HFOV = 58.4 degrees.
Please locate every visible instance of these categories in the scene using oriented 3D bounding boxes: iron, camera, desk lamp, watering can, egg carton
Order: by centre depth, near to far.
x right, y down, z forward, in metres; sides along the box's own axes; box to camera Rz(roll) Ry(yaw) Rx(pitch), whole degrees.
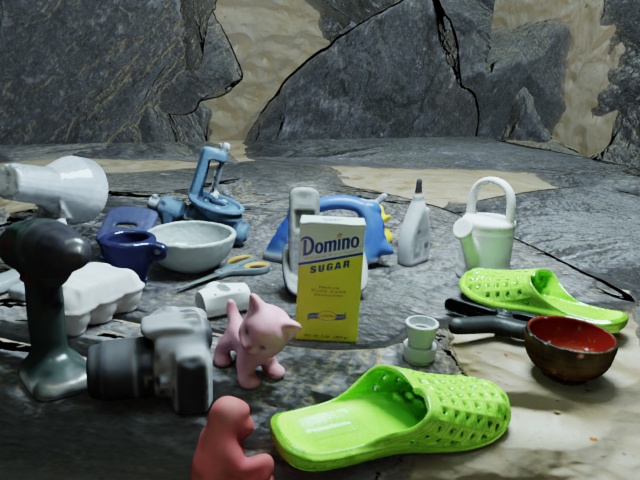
[{"bbox_3d":[-0.197,0.131,0.671,0.137,0.101,0.143,-3,18,-16],"label":"camera"},{"bbox_3d":[-0.346,0.084,0.858,0.107,0.069,0.151,11,19,25],"label":"egg carton"},{"bbox_3d":[-0.463,-0.033,0.974,0.117,0.214,0.204,8,18,18],"label":"desk lamp"},{"bbox_3d":[0.312,-0.020,1.071,0.100,0.194,0.173,10,19,23],"label":"watering can"},{"bbox_3d":[0.016,-0.027,1.143,0.258,0.141,0.118,1,17,-5],"label":"iron"}]

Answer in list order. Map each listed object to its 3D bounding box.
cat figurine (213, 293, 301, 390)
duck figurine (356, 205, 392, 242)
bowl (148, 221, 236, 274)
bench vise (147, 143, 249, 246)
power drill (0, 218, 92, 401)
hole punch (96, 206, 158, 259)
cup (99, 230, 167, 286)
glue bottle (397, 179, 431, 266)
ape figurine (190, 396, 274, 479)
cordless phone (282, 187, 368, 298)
[{"bbox_3d":[-0.080,0.115,0.711,0.067,0.118,0.127,-12,22,-38],"label":"cat figurine"},{"bbox_3d":[0.117,-0.042,1.300,0.104,0.086,0.078,16,22,37],"label":"duck figurine"},{"bbox_3d":[-0.240,0.019,1.072,0.167,0.075,0.167,2,17,0],"label":"bowl"},{"bbox_3d":[-0.252,-0.092,1.187,0.208,0.220,0.121,-3,18,-16],"label":"bench vise"},{"bbox_3d":[-0.313,0.071,0.667,0.076,0.208,0.228,-13,23,-41],"label":"power drill"},{"bbox_3d":[-0.376,-0.012,1.128,0.108,0.091,0.101,2,17,0],"label":"hole punch"},{"bbox_3d":[-0.307,0.040,0.962,0.117,0.095,0.092,7,18,15],"label":"cup"},{"bbox_3d":[0.193,-0.037,1.147,0.037,0.173,0.078,18,23,42],"label":"glue bottle"},{"bbox_3d":[-0.081,0.186,0.522,0.076,0.092,0.077,-7,19,-28],"label":"ape figurine"},{"bbox_3d":[0.009,0.003,0.969,0.148,0.185,0.094,-2,18,-13],"label":"cordless phone"}]
